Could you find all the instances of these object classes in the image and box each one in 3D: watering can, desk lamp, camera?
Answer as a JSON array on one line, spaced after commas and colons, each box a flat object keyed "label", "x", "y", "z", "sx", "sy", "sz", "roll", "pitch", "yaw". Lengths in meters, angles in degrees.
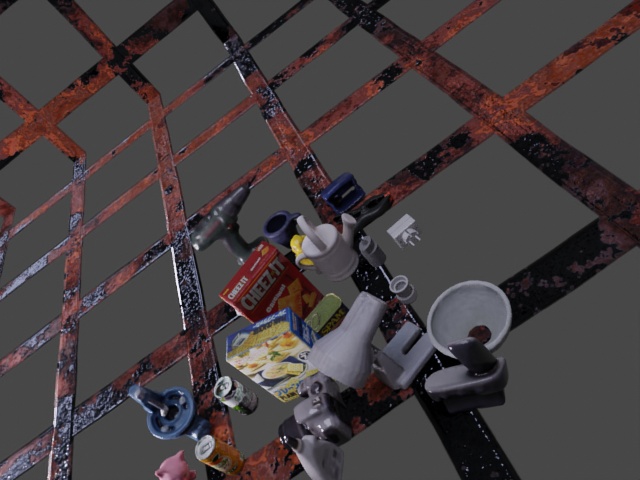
[{"label": "watering can", "x": 0.012, "y": 0.004, "z": 1.391, "sx": 0.173, "sy": 0.195, "sz": 0.100, "roll": -49, "pitch": 39, "yaw": -9}, {"label": "desk lamp", "x": 0.100, "y": 0.207, "z": 1.112, "sx": 0.203, "sy": 0.214, "sz": 0.117, "roll": -50, "pitch": 40, "yaw": -10}, {"label": "camera", "x": -0.022, "y": 0.356, "z": 1.165, "sx": 0.136, "sy": 0.101, "sz": 0.143, "roll": -32, "pitch": 40, "yaw": 11}]

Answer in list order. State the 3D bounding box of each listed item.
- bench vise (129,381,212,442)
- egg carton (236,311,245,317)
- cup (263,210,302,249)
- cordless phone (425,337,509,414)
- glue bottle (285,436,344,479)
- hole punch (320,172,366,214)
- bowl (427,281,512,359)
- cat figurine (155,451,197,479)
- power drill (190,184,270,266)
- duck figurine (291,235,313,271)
[{"label": "bench vise", "x": -0.382, "y": 0.393, "z": 1.331, "sx": 0.206, "sy": 0.220, "sz": 0.121, "roll": -10, "pitch": 49, "yaw": 33}, {"label": "egg carton", "x": -0.167, "y": 0.134, "z": 1.516, "sx": 0.107, "sy": 0.070, "sz": 0.150, "roll": -10, "pitch": 48, "yaw": 33}, {"label": "cup", "x": -0.084, "y": -0.026, "z": 1.577, "sx": 0.117, "sy": 0.095, "sz": 0.091, "roll": -26, "pitch": 41, "yaw": 19}, {"label": "cordless phone", "x": 0.241, "y": 0.222, "z": 1.005, "sx": 0.147, "sy": 0.186, "sz": 0.094, "roll": -22, "pitch": 43, "yaw": 22}, {"label": "glue bottle", "x": -0.014, "y": 0.398, "z": 1.060, "sx": 0.037, "sy": 0.174, "sz": 0.078, "roll": -13, "pitch": 47, "yaw": 31}, {"label": "hole punch", "x": 0.051, "y": -0.139, "z": 1.574, "sx": 0.108, "sy": 0.091, "sz": 0.100, "roll": -40, "pitch": 39, "yaw": 2}, {"label": "bowl", "x": 0.295, "y": 0.166, "z": 1.102, "sx": 0.167, "sy": 0.075, "sz": 0.167, "roll": -22, "pitch": 43, "yaw": 22}, {"label": "cat figurine", "x": -0.326, "y": 0.523, "z": 1.245, "sx": 0.128, "sy": 0.118, "sz": 0.067, "roll": -38, "pitch": 39, "yaw": 4}, {"label": "power drill", "x": -0.239, "y": -0.027, "z": 1.615, "sx": 0.229, "sy": 0.209, "sz": 0.075, "roll": -37, "pitch": 39, "yaw": 5}, {"label": "duck figurine", "x": -0.044, "y": 0.019, "z": 1.509, "sx": 0.077, "sy": 0.086, "sz": 0.104, "roll": -27, "pitch": 41, "yaw": 17}]
